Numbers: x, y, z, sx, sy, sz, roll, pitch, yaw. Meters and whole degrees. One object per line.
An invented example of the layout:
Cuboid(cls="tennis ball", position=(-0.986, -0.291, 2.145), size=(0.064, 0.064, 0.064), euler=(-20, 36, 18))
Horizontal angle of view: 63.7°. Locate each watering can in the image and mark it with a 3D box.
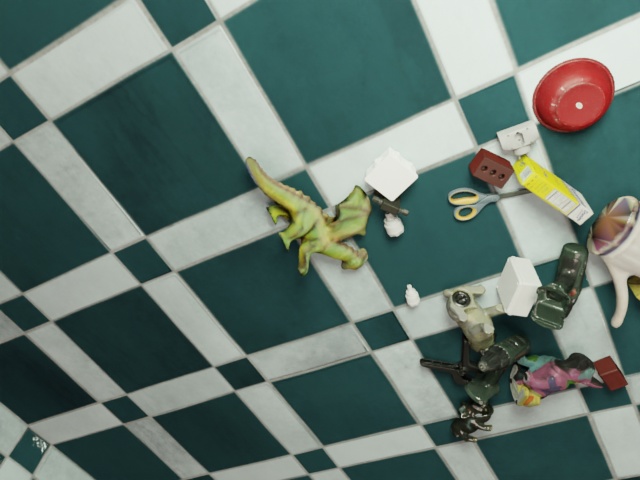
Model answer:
Cuboid(cls="watering can", position=(0.721, 0.038, 1.193), size=(0.224, 0.106, 0.343), euler=(25, 109, -9))

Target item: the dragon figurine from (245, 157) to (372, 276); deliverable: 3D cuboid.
Cuboid(cls="dragon figurine", position=(0.004, -0.063, 1.257), size=(0.243, 0.124, 0.402), euler=(-23, 121, 1))
